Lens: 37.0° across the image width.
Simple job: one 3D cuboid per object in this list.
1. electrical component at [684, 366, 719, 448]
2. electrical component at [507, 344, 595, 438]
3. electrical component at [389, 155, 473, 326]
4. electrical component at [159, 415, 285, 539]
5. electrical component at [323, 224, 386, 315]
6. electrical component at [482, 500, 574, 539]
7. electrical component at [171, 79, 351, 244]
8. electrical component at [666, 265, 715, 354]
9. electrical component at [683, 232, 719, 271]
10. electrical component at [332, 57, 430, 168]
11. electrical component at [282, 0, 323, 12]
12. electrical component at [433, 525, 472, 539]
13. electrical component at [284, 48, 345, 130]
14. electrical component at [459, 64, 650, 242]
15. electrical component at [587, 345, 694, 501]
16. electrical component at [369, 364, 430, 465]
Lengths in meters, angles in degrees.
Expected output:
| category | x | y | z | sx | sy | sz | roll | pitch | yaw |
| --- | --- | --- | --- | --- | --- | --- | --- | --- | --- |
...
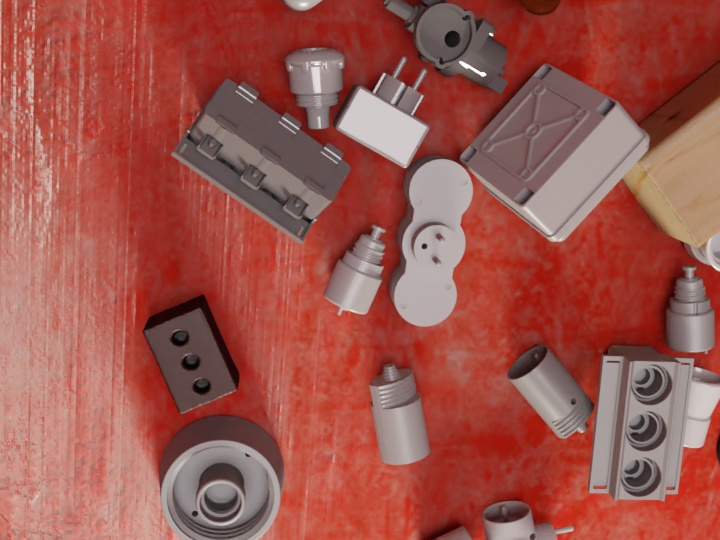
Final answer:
| category | x | y | z | sx | sy | sz | roll | pitch | yaw |
| --- | --- | --- | --- | --- | --- | --- | --- | --- | --- |
| electrical component | 0.291 | 0.122 | 0.943 | 0.044 | 0.044 | 0.065 | 8 | 106 | -8 |
| electrical component | 0.169 | 0.108 | 0.925 | 0.043 | 0.043 | 0.081 | -40 | 103 | 3 |
| electrical component | 0.060 | -0.021 | 0.872 | 0.052 | 0.073 | 0.138 | 6 | 101 | -7 |
| electrical component | -0.116 | 0.183 | 0.902 | 0.108 | 0.060 | 0.108 | -1 | 102 | -6 |
| electrical component | 0.000 | 0.000 | 0.887 | 0.040 | 0.040 | 0.078 | 23 | 98 | -10 |
| electrical component | 0.153 | 0.245 | 0.951 | 0.079 | 0.044 | 0.077 | -11 | 102 | -4 |
| electrical component | -0.074 | -0.089 | 0.843 | 0.121 | 0.063 | 0.078 | 35 | 55 | -11 |
| electrical component | 0.283 | 0.035 | 0.924 | 0.040 | 0.040 | 0.078 | -6 | 102 | -5 |
| electrical component | 0.302 | -0.024 | 0.906 | 0.045 | 0.055 | 0.045 | -1 | 102 | -6 |
| electrical component | 0.025 | -0.132 | 0.859 | 0.066 | 0.047 | 0.076 | 29 | 97 | -9 |
| electrical component | -0.054 | -0.247 | 0.821 | 0.054 | 0.059 | 0.095 | -35 | 103 | 2 |
| electrical component | 0.083 | 0.257 | 0.942 | 0.047 | 0.055 | 0.055 | -29 | 103 | -3 |
| electrical component | -0.035 | -0.144 | 0.853 | 0.048 | 0.048 | 0.062 | -5 | 109 | -5 |
| electrical component | 0.151 | -0.093 | 0.845 | 0.108 | 0.108 | 0.056 | -48 | 126 | 5 |
| electrical component | 0.237 | 0.129 | 0.926 | 0.079 | 0.063 | 0.121 | 2 | 101 | -6 |
| electrical component | 0.032 | 0.119 | 0.913 | 0.043 | 0.043 | 0.081 | -11 | 102 | -4 |
